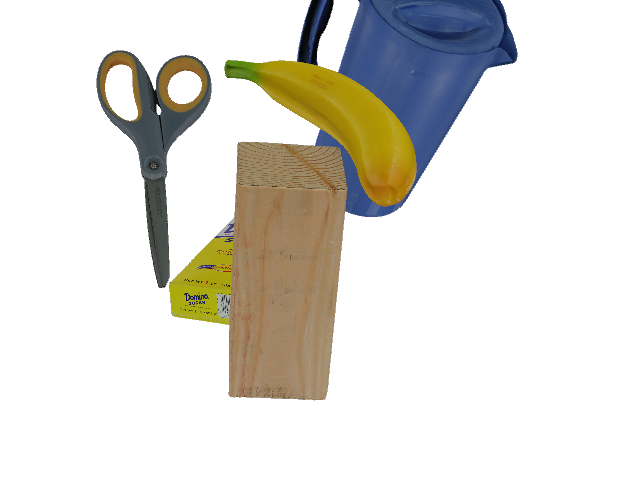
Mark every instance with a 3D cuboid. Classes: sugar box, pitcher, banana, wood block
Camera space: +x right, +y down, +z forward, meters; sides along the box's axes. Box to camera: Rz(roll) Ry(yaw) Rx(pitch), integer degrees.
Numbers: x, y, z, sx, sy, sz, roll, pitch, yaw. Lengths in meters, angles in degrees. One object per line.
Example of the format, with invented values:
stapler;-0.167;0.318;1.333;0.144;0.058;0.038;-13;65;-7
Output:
sugar box;-0.082;0.028;1.139;0.093;0.048;0.176;7;29;16
pitcher;0.061;-0.140;1.011;0.144;0.149;0.243;-13;-33;-29
banana;0.012;-0.071;0.663;0.069;0.037;0.198;-18;36;-25
wood block;-0.032;0.028;0.928;0.090;0.206;0.091;3;27;-5

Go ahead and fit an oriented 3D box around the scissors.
scissors;-0.108;-0.065;0.797;0.096;0.202;0.016;-19;-24;-14
